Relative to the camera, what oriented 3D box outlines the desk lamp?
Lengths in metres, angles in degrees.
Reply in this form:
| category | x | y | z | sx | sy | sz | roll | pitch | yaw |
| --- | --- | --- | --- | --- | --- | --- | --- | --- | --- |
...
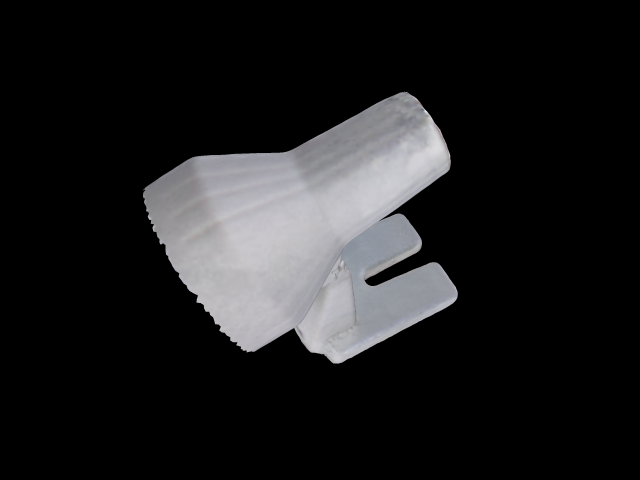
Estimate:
| category | x | y | z | sx | sy | sz | roll | pitch | yaw |
| --- | --- | --- | --- | --- | --- | --- | --- | --- | --- |
| desk lamp | 0.004 | 0.001 | 0.400 | 0.203 | 0.214 | 0.117 | -25 | 63 | -14 |
